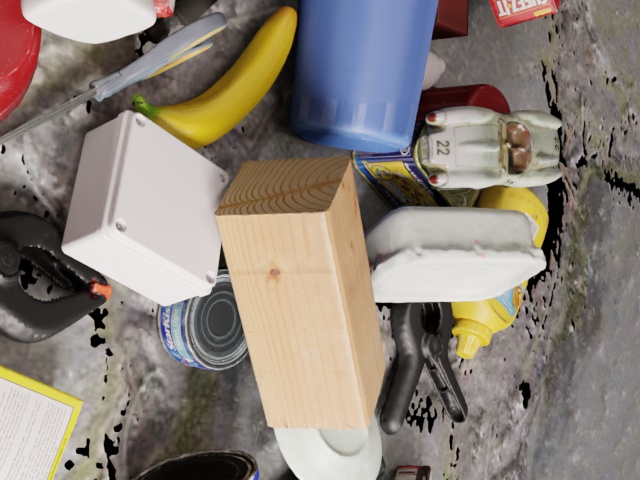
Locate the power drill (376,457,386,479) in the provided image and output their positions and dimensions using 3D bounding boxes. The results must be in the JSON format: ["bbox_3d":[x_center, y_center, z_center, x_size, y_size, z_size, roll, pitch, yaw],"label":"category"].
[{"bbox_3d":[0.011,0.302,0.968,0.184,0.057,0.187,-27,108,-43],"label":"power drill"}]

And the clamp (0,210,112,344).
[{"bbox_3d":[-0.224,0.026,0.709,0.209,0.036,0.164,31,48,-48],"label":"clamp"}]

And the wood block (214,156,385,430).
[{"bbox_3d":[-0.010,0.046,0.861,0.090,0.091,0.206,-67,151,-55],"label":"wood block"}]

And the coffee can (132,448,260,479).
[{"bbox_3d":[-0.087,0.248,0.831,0.102,0.103,0.140,-20,105,-44],"label":"coffee can"}]

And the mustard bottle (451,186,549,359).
[{"bbox_3d":[0.183,0.037,1.134,0.096,0.058,0.191,42,62,-42],"label":"mustard bottle"}]

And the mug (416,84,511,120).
[{"bbox_3d":[0.146,-0.114,1.075,0.117,0.082,0.093,-10,98,-45],"label":"mug"}]

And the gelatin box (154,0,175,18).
[{"bbox_3d":[-0.140,-0.212,0.786,0.030,0.073,0.089,77,20,-82],"label":"gelatin box"}]

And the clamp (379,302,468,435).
[{"bbox_3d":[0.096,0.112,1.062,0.120,0.039,0.171,-12,93,-49],"label":"clamp"}]

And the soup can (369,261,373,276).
[{"bbox_3d":[-0.006,0.001,0.933,0.068,0.069,0.102,-52,124,-32],"label":"soup can"}]

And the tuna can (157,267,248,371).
[{"bbox_3d":[-0.089,0.063,0.872,0.085,0.034,0.086,-5,97,-47],"label":"tuna can"}]

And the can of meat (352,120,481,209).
[{"bbox_3d":[0.092,-0.069,1.019,0.102,0.084,0.057,46,59,-36],"label":"can of meat"}]

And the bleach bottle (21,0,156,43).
[{"bbox_3d":[-0.176,-0.267,0.726,0.102,0.068,0.251,7,70,-73],"label":"bleach bottle"}]

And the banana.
[{"bbox_3d":[-0.076,-0.124,0.868,0.197,0.037,0.070,-43,151,-41],"label":"banana"}]

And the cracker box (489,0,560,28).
[{"bbox_3d":[0.188,-0.349,1.092,0.213,0.072,0.164,65,30,-25],"label":"cracker box"}]

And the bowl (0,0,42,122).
[{"bbox_3d":[-0.241,-0.145,0.698,0.161,0.055,0.162,-2,93,-45],"label":"bowl"}]

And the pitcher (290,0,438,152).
[{"bbox_3d":[0.047,-0.203,0.948,0.149,0.145,0.243,9,88,-24],"label":"pitcher"}]

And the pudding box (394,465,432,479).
[{"bbox_3d":[0.092,0.286,1.033,0.090,0.039,0.113,-42,129,-78],"label":"pudding box"}]

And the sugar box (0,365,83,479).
[{"bbox_3d":[-0.251,0.117,0.702,0.176,0.048,0.093,33,68,-37],"label":"sugar box"}]

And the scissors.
[{"bbox_3d":[-0.143,-0.122,0.779,0.201,0.096,0.016,-36,97,-42],"label":"scissors"}]

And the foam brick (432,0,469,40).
[{"bbox_3d":[0.114,-0.243,1.061,0.051,0.053,0.078,5,86,-45],"label":"foam brick"}]
